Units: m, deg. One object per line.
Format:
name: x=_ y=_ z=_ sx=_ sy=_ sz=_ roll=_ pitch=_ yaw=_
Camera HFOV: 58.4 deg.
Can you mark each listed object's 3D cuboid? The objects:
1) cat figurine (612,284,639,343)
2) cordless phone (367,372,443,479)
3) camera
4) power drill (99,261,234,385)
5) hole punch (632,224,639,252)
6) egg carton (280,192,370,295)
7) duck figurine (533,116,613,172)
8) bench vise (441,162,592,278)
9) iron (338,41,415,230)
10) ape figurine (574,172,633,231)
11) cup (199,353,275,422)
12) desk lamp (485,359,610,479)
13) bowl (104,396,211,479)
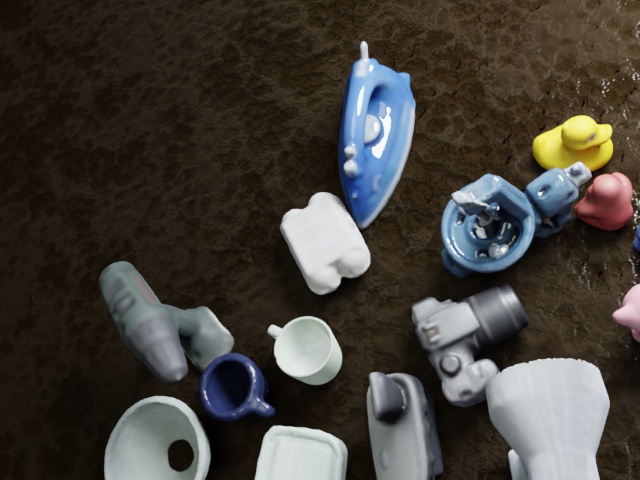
cat figurine: x=0.408 y=0.087 z=0.663 sx=0.127 sy=0.118 sz=0.067 roll=10 pitch=75 yaw=23
cordless phone: x=0.086 y=0.232 z=0.689 sx=0.094 sy=0.185 sz=0.147 roll=-15 pitch=67 yaw=14
camera: x=0.200 y=0.123 z=0.735 sx=0.136 sy=0.101 sz=0.143 roll=-27 pitch=64 yaw=9
power drill: x=-0.214 y=0.129 z=0.822 sx=0.075 sy=0.209 sz=0.229 roll=-48 pitch=63 yaw=-1
hole punch: x=0.455 y=-0.013 z=0.697 sx=0.108 sy=0.091 sz=0.101 roll=35 pitch=85 yaw=27
egg carton: x=0.008 y=0.003 z=0.865 sx=0.107 sy=0.069 sz=0.150 roll=-33 pitch=64 yaw=6
duck figurine: x=0.347 y=-0.137 z=0.784 sx=0.104 sy=0.086 sz=0.077 roll=2 pitch=72 yaw=21
bench vise: x=0.232 y=-0.051 z=0.719 sx=0.207 sy=0.220 sz=0.121 roll=-47 pitch=63 yaw=-1
iron: x=0.067 y=-0.159 z=0.862 sx=0.118 sy=0.142 sz=0.258 roll=3 pitch=72 yaw=21
ape figurine: x=0.371 y=-0.056 z=0.743 sx=0.077 sy=0.092 sz=0.076 roll=-22 pitch=65 yaw=11
cup: x=-0.100 y=0.218 z=0.812 sx=0.117 sy=0.095 sz=0.092 roll=24 pitch=81 yaw=26
desk lamp: x=0.254 y=0.241 z=0.609 sx=0.117 sy=0.214 sz=0.203 roll=-12 pitch=67 yaw=16
bowl: x=-0.223 y=0.316 z=0.833 sx=0.167 sy=0.075 sz=0.167 roll=-7 pitch=69 yaw=18
